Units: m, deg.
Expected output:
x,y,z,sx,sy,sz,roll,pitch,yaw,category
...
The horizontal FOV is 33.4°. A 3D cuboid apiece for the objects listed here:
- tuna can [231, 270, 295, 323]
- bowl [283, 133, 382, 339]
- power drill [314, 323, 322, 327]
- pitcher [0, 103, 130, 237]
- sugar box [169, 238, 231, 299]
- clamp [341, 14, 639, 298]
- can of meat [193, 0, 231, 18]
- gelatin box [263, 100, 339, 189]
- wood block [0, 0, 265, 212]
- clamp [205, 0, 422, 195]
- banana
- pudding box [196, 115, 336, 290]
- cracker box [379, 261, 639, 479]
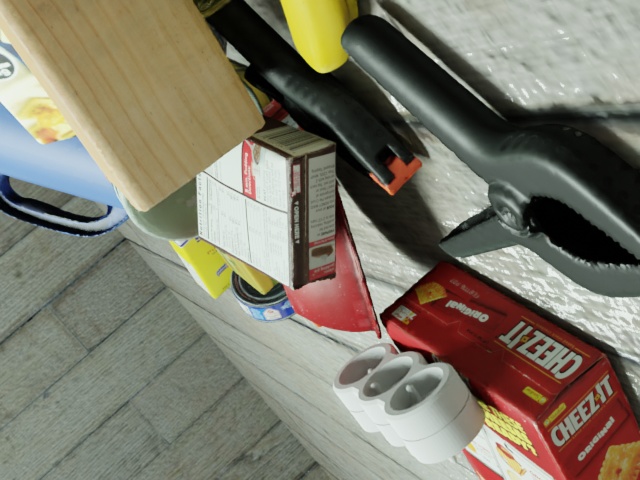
x,y,z,sx,sy,sz,roll,pitch,yaw,category
-0.052,0.044,1.144,0.086,0.086,0.033,40,164,35,tuna can
-0.005,0.001,0.761,0.162,0.055,0.162,-19,-89,-89,bowl
-0.050,-0.012,1.040,0.188,0.057,0.184,41,165,37,power drill
-0.199,-0.085,0.963,0.243,0.145,0.149,19,157,12,pitcher
-0.122,-0.018,1.182,0.048,0.093,0.176,39,165,32,sugar box
0.095,-0.031,0.510,0.210,0.036,0.164,26,154,56,clamp
-0.081,-0.186,0.596,0.084,0.057,0.102,47,168,14,can of meat
-0.037,-0.051,0.820,0.030,0.073,0.089,35,162,51,gelatin box
-0.129,-0.129,0.588,0.206,0.090,0.091,58,169,-30,wood block
-0.010,-0.094,0.662,0.172,0.039,0.120,39,-179,30,clamp
-0.014,-0.143,0.541,0.070,0.037,0.197,41,166,29,banana
-0.037,-0.029,0.677,0.114,0.039,0.090,28,127,48,pudding box
0.151,0.130,0.740,0.164,0.072,0.213,32,159,52,cracker box
